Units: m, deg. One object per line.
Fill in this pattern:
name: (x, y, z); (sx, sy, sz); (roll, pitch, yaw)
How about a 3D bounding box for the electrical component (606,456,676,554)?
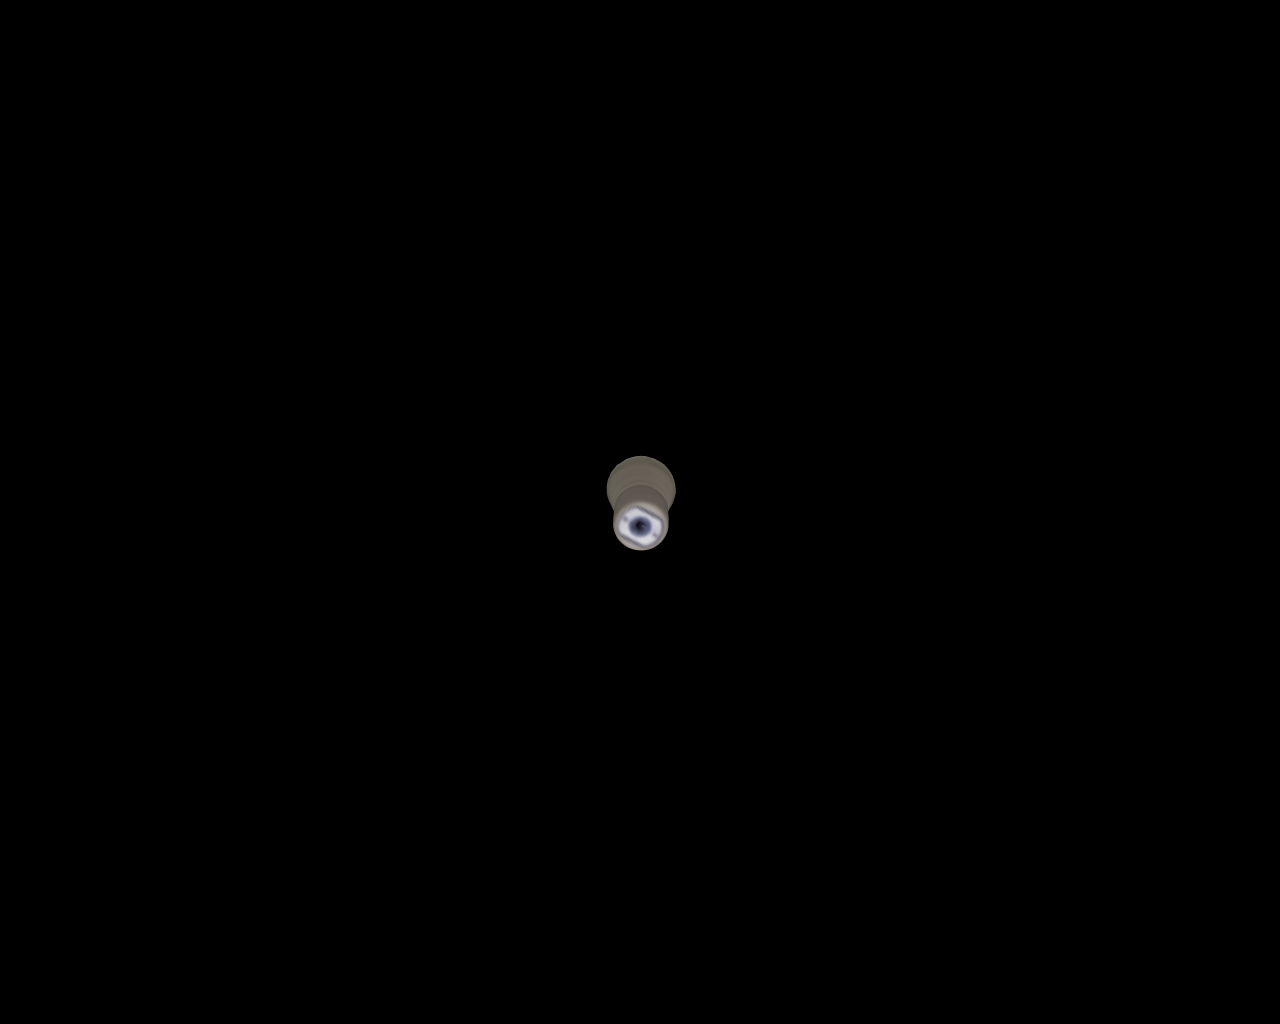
electrical component: (0.001, -0.003, 0.650); (0.044, 0.044, 0.065); (0, 23, 0)
